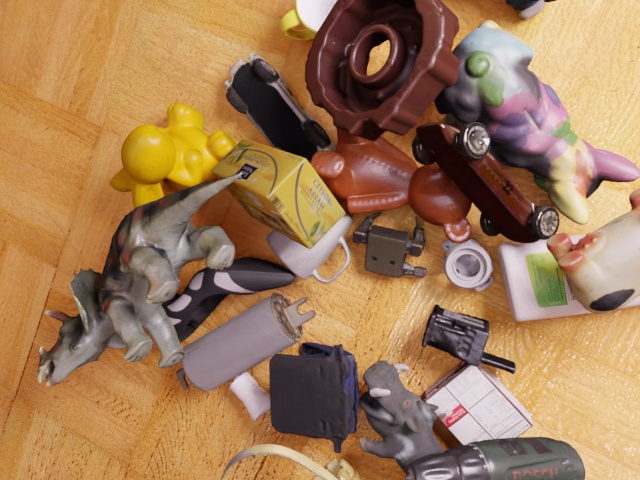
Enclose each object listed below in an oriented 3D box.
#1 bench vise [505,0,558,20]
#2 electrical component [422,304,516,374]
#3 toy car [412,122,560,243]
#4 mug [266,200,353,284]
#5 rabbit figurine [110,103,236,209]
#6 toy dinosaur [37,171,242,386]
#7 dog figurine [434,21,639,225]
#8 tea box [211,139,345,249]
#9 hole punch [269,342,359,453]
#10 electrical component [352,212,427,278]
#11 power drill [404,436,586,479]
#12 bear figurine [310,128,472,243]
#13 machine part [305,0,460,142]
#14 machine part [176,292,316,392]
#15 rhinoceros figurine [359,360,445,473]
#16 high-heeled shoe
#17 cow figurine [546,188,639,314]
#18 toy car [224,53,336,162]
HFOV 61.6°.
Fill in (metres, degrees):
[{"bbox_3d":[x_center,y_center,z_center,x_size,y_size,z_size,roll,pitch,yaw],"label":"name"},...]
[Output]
[{"bbox_3d":[0.167,-0.343,0.622,0.241,0.223,0.128,25,98,44],"label":"bench vise"},{"bbox_3d":[0.194,0.127,0.685,0.119,0.075,0.047,17,100,19],"label":"electrical component"},{"bbox_3d":[0.186,-0.066,0.600,0.202,0.089,0.053,41,77,-23],"label":"toy car"},{"bbox_3d":[-0.001,-0.002,0.728,0.107,0.080,0.110,-46,73,8],"label":"mug"},{"bbox_3d":[-0.217,-0.113,0.735,0.162,0.173,0.122,-43,86,11],"label":"rabbit figurine"},{"bbox_3d":[-0.232,0.034,0.705,0.192,0.131,0.404,43,110,25],"label":"toy dinosaur"},{"bbox_3d":[0.243,-0.122,0.602,0.108,0.191,0.219,-45,66,9],"label":"dog figurine"},{"bbox_3d":[-0.057,-0.062,0.681,0.068,0.098,0.170,-46,37,-11],"label":"tea box"},{"bbox_3d":[0.002,0.201,0.731,0.116,0.092,0.142,1,91,26],"label":"hole punch"},{"bbox_3d":[0.095,0.006,0.722,0.102,0.045,0.078,8,125,18],"label":"electrical component"},{"bbox_3d":[0.211,0.339,0.662,0.232,0.086,0.207,-7,98,-16],"label":"power drill"},{"bbox_3d":[0.102,-0.079,0.668,0.196,0.131,0.120,18,71,20],"label":"bear figurine"},{"bbox_3d":[0.065,-0.197,0.587,0.179,0.056,0.179,-6,80,39],"label":"machine part"},{"bbox_3d":[-0.113,0.148,0.775,0.243,0.079,0.079,-31,86,17],"label":"machine part"},{"bbox_3d":[0.110,0.248,0.698,0.112,0.073,0.190,-30,90,48],"label":"rhinoceros figurine"},{"bbox_3d":[-0.146,0.101,0.772,0.249,0.086,0.145,2,102,26],"label":"high-heeled shoe"},{"bbox_3d":[0.354,0.012,0.555,0.195,0.085,0.127,-31,110,14],"label":"cow figurine"},{"bbox_3d":[-0.056,-0.168,0.744,0.073,0.056,0.202,-42,82,22],"label":"toy car"}]
